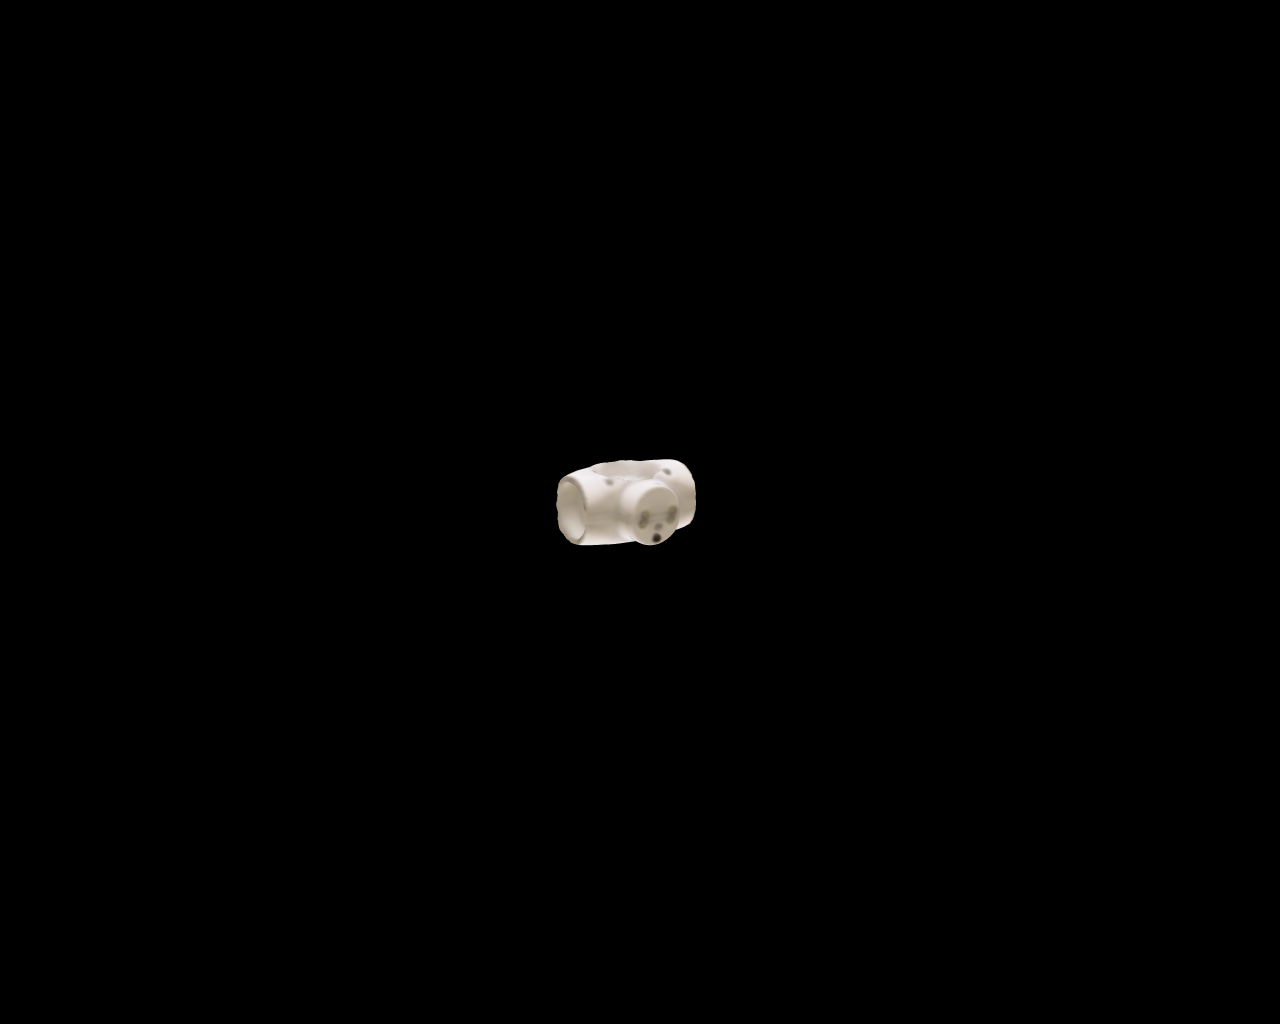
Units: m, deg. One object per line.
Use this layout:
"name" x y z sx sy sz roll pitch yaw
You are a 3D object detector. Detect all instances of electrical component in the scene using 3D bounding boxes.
"electrical component" 0.001 -0.003 0.650 0.077 0.044 0.079 -9 19 -29
